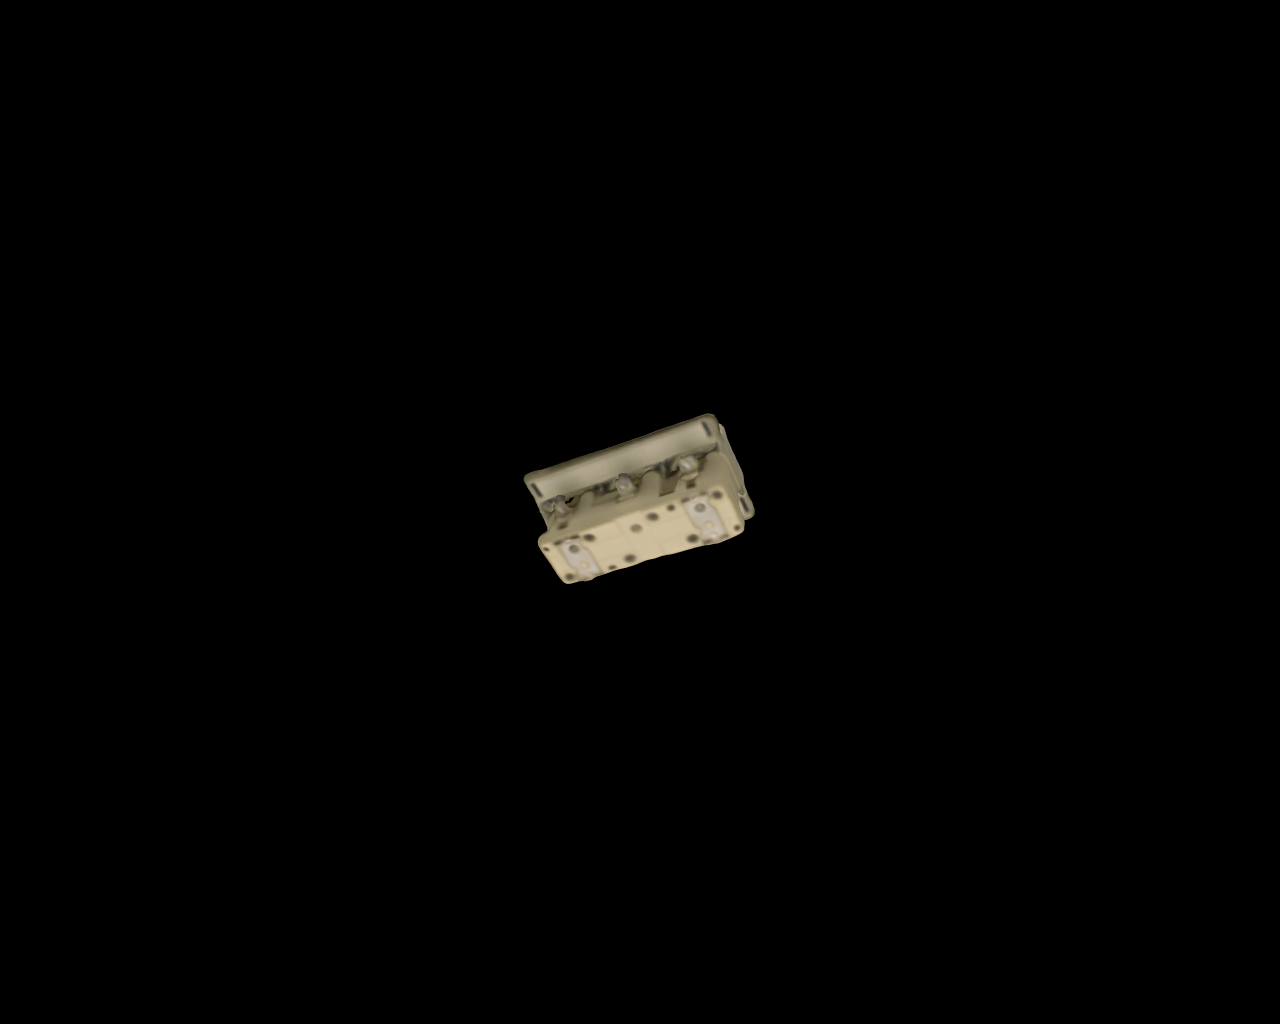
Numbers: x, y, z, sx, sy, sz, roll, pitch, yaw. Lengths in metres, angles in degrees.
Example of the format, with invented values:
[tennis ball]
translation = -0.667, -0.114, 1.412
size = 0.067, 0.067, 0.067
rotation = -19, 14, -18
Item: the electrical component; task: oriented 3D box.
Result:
[electrical component]
translation = 0.001, -0.003, 0.650
size = 0.121, 0.078, 0.063
rotation = -17, 39, 14
